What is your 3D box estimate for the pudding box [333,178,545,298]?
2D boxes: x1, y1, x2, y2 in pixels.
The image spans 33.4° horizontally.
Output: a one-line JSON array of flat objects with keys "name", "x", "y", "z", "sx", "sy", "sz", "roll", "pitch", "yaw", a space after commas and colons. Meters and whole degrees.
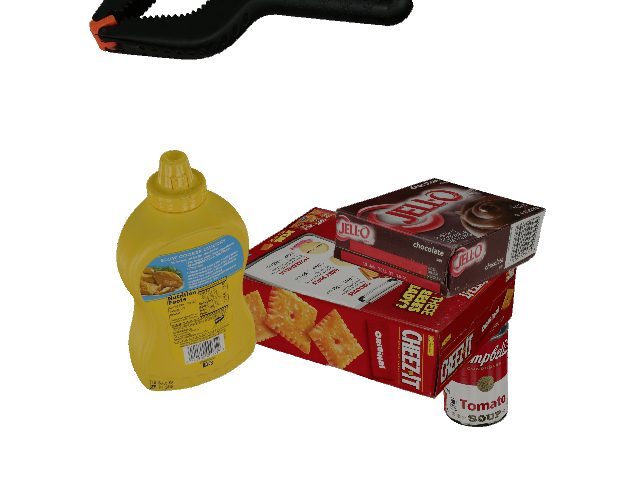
[{"name": "pudding box", "x": 0.077, "y": -0.005, "z": 0.685, "sx": 0.090, "sy": 0.039, "sz": 0.113, "roll": 20, "pitch": 23, "yaw": 36}]

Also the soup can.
[{"name": "soup can", "x": 0.159, "y": 0.132, "z": 1.100, "sx": 0.068, "sy": 0.102, "sz": 0.068, "roll": -4, "pitch": 22, "yaw": 1}]

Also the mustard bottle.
[{"name": "mustard bottle", "x": -0.099, "y": 0.019, "z": 0.776, "sx": 0.096, "sy": 0.192, "sz": 0.058, "roll": -17, "pitch": 41, "yaw": -21}]

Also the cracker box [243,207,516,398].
[{"name": "cracker box", "x": 0.041, "y": 0.048, "z": 0.932, "sx": 0.214, "sy": 0.072, "sz": 0.163, "roll": 14, "pitch": 29, "yaw": 29}]

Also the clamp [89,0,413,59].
[{"name": "clamp", "x": -0.052, "y": -0.174, "z": 0.724, "sx": 0.210, "sy": 0.165, "sz": 0.036, "roll": -32, "pitch": -18, "yaw": -6}]
